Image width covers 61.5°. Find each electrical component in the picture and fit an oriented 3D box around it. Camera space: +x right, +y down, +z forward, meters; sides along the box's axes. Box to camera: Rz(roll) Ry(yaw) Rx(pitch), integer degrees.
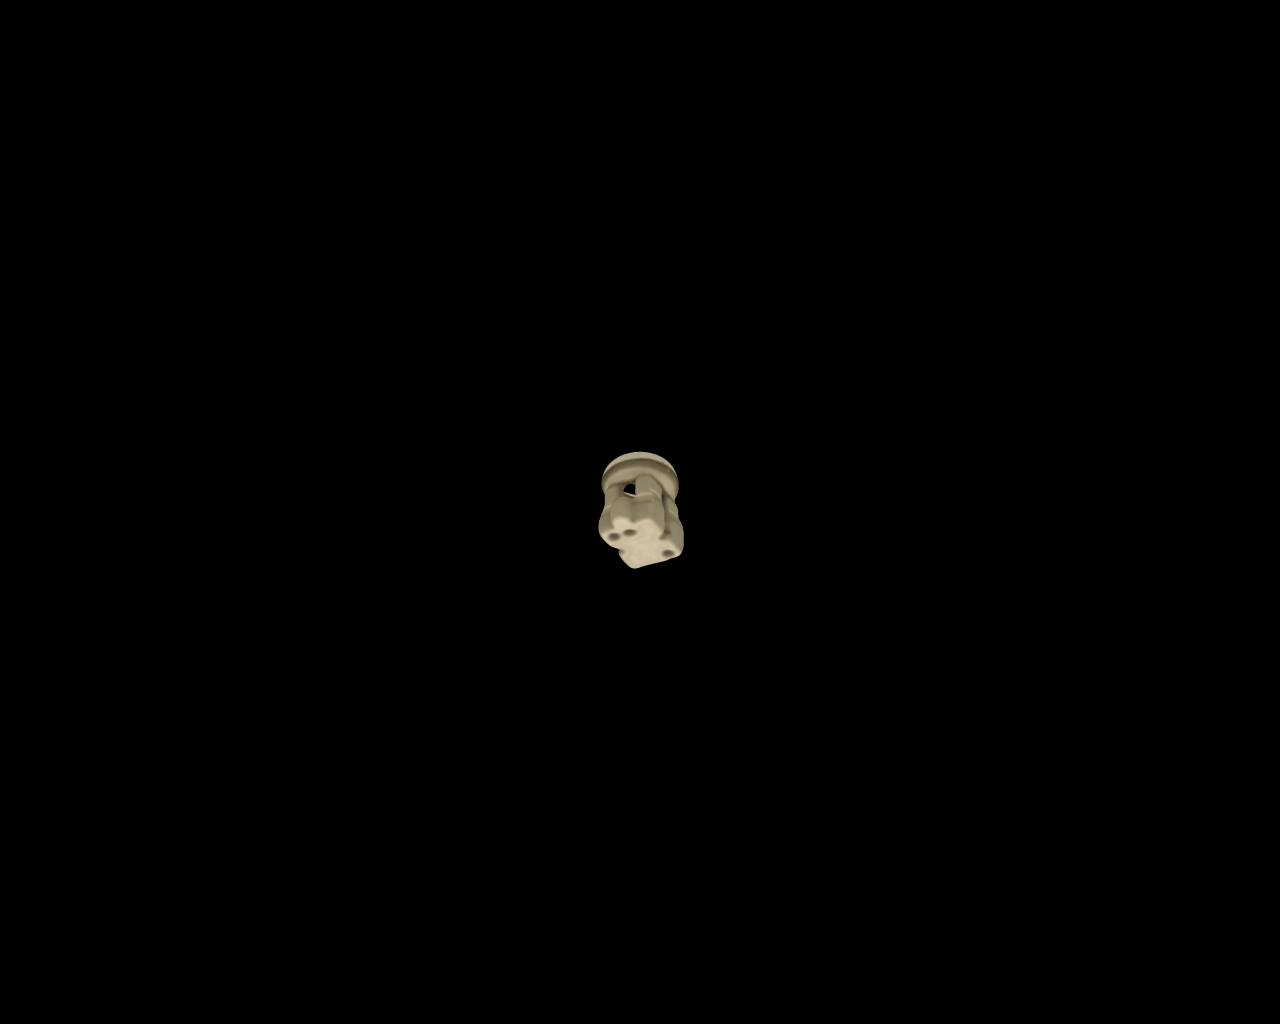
[{"bbox_3d":[0.001,-0.003,0.650,0.048,0.055,0.066,-17,-41,21],"label":"electrical component"}]
